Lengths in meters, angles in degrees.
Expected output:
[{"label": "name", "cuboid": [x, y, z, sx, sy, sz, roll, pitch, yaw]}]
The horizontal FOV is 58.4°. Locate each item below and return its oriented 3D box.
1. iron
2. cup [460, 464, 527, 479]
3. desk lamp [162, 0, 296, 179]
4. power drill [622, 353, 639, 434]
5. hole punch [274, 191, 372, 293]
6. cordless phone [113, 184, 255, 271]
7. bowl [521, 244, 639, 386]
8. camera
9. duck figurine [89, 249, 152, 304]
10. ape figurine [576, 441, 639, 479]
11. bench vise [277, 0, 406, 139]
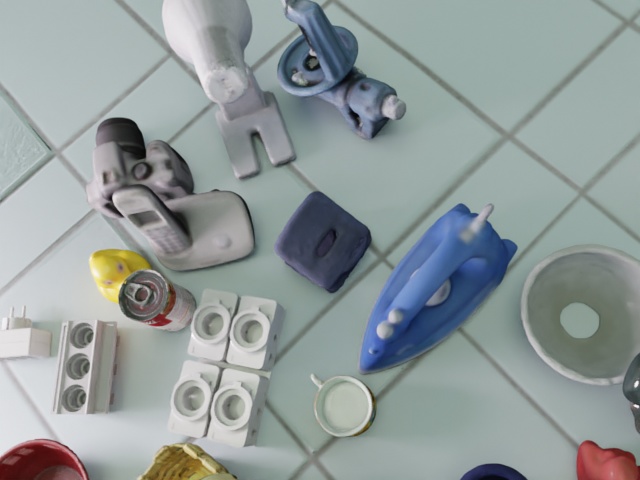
[{"label": "iron", "cuboid": [0.130, 0.062, 0.701, 0.118, 0.141, 0.258, 40, 83, 18]}, {"label": "cup", "cuboid": [0.203, 0.305, 0.640, 0.117, 0.095, 0.092, 42, 84, 18]}, {"label": "desk lamp", "cuboid": [-0.122, -0.225, 0.792, 0.118, 0.214, 0.203, -22, 71, 3]}, {"label": "power drill", "cuboid": [0.416, 0.188, 0.580, 0.229, 0.209, 0.076, 24, 79, 16]}, {"label": "hole punch", "cuboid": [0.007, 0.003, 0.766, 0.101, 0.091, 0.109, 32, 81, 17]}, {"label": "cordless phone", "cuboid": [-0.175, -0.029, 0.756, 0.147, 0.185, 0.094, -14, 71, 5]}, {"label": "bowl", "cuboid": [0.325, 0.094, 0.695, 0.167, 0.075, 0.167, -3, 73, 9]}, {"label": "camera", "cuboid": [-0.278, -0.120, 0.846, 0.143, 0.101, 0.137, -17, 71, 4]}, {"label": "duck figurine", "cuboid": [-0.290, 0.045, 0.805, 0.104, 0.086, 0.077, 32, 81, 17]}, {"label": "ape figurine", "cuboid": [0.326, 0.258, 0.636, 0.076, 0.092, 0.077, -43, 71, -5]}, {"label": "bench vise", "cuboid": [0.027, -0.245, 0.770, 0.207, 0.220, 0.121, 17, 77, 14]}]
